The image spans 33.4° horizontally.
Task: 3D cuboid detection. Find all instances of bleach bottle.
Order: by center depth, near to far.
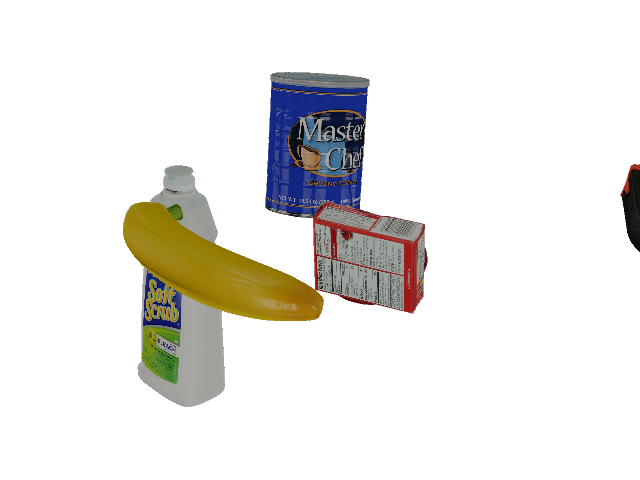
[{"bbox_3d":[-0.146,0.042,1.097,0.067,0.251,0.103,-21,34,-38],"label":"bleach bottle"}]

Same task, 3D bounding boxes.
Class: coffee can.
[{"bbox_3d":[-0.004,-0.102,1.119,0.103,0.140,0.103,3,13,-1],"label":"coffee can"}]

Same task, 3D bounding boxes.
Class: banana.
[{"bbox_3d":[-0.078,0.008,0.686,0.069,0.037,0.198,-16,29,-30],"label":"banana"}]

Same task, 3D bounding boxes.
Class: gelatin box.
[{"bbox_3d":[0.038,0.013,0.858,0.089,0.073,0.030,13,40,21],"label":"gelatin box"}]

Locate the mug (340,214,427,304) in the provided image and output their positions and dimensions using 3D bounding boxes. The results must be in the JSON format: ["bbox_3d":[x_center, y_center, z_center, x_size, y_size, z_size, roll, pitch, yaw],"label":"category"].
[{"bbox_3d":[0.068,0.024,1.261,0.117,0.081,0.093,3,24,-8],"label":"mug"}]

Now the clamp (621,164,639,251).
[{"bbox_3d":[0.268,0.009,0.699,0.120,0.039,0.171,-4,46,-23],"label":"clamp"}]
